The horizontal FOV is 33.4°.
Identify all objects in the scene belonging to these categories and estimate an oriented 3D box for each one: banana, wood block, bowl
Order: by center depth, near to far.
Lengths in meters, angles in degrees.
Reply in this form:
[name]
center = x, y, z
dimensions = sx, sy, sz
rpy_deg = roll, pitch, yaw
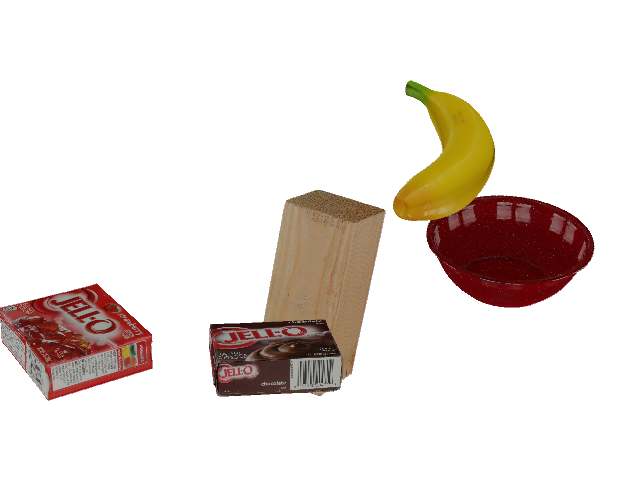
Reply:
[banana]
center = 0.090, -0.060, 0.758
dimensions = 0.069, 0.037, 0.197
rpy_deg = 5, 30, 4
[bowl]
center = 0.183, 0.018, 1.049
dimensions = 0.162, 0.055, 0.162
rpy_deg = 0, 33, 0
[wood block]
center = -0.001, 0.057, 1.219
dimensions = 0.090, 0.206, 0.090
rpy_deg = 18, 19, 22

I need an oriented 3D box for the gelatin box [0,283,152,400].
[gelatin box]
center = -0.162, 0.064, 0.704
dimensions = 0.073, 0.030, 0.089
rpy_deg = -14, 29, -31

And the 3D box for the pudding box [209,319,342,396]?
[pudding box]
center = -0.042, 0.104, 0.965
dimensions = 0.113, 0.039, 0.090
rpy_deg = 0, 18, -10
